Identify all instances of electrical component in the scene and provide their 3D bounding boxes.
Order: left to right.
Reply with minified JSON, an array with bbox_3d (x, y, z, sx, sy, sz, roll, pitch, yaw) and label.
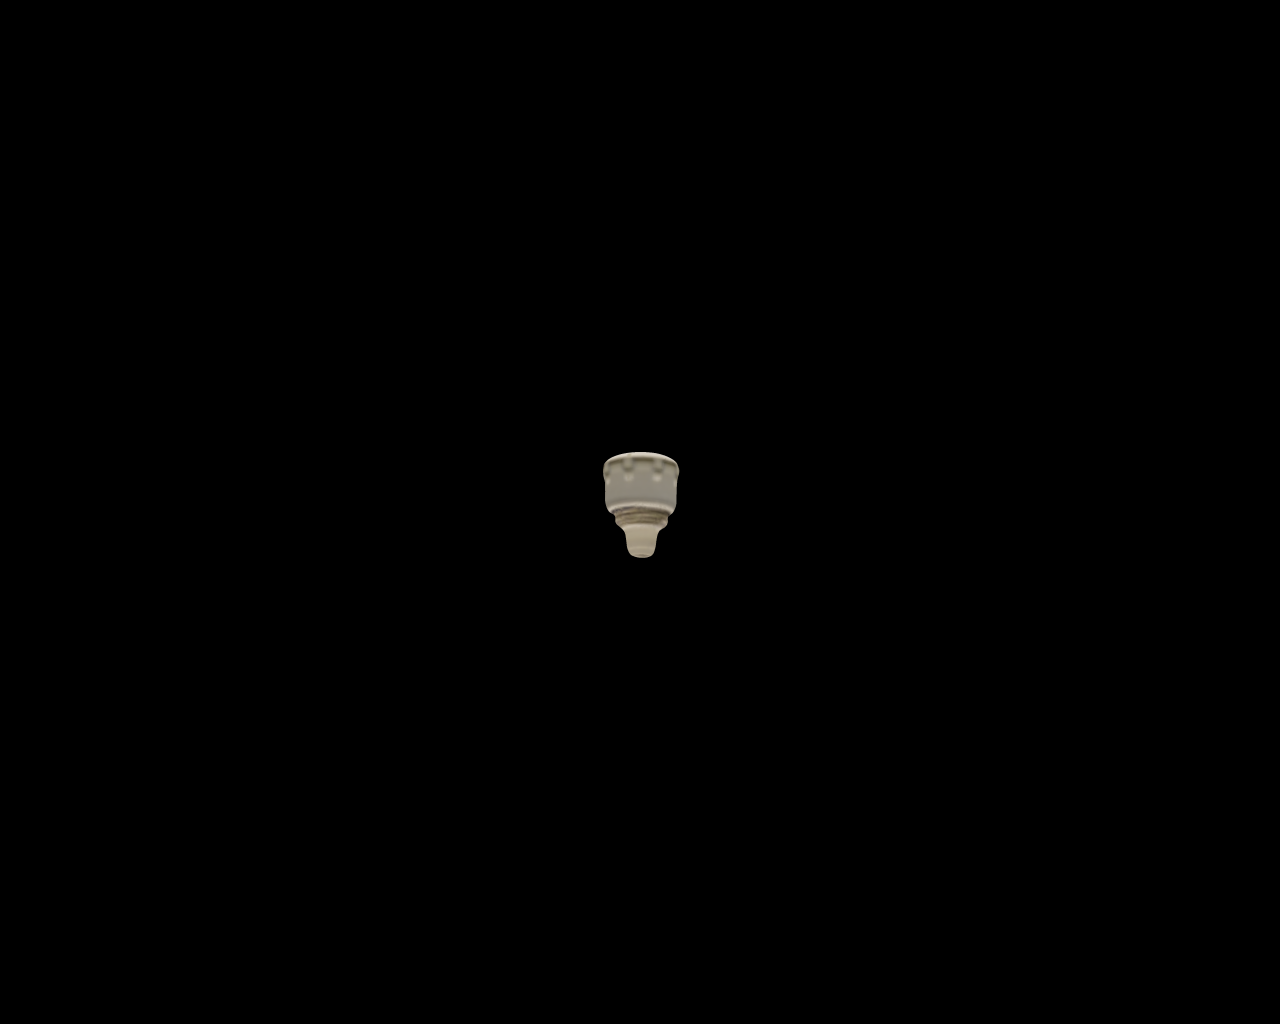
[{"bbox_3d":[0.001,-0.003,0.650,0.048,0.062,0.048,0,-12,0],"label":"electrical component"}]
